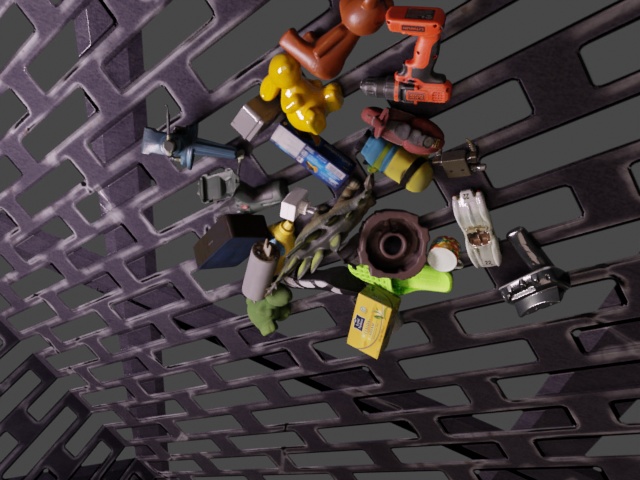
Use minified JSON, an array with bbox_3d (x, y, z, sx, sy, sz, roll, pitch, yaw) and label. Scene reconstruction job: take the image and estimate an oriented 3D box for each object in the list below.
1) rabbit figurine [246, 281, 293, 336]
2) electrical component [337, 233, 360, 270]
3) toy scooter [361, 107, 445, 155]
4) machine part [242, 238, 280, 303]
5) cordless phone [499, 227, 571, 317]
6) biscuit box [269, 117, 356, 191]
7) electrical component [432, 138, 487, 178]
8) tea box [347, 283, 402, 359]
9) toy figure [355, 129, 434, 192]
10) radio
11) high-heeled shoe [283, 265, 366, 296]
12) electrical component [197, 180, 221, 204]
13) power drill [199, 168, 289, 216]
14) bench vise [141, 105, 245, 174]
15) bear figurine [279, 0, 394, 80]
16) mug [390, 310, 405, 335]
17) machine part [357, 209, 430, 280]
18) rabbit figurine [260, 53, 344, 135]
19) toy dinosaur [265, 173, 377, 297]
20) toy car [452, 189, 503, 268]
[{"bbox_3d":[-0.140,0.168,1.569,0.159,0.121,0.170,50,136,9],"label":"rabbit figurine"},{"bbox_3d":[0.108,0.017,1.334,0.119,0.048,0.074,-36,147,13],"label":"electrical component"},{"bbox_3d":[0.163,-0.225,1.091,0.184,0.135,0.075,24,108,10],"label":"toy scooter"},{"bbox_3d":[-0.159,0.084,1.434,0.079,0.079,0.243,27,135,6],"label":"machine part"},{"bbox_3d":[0.458,0.069,1.219,0.184,0.089,0.146,53,133,-2],"label":"cordless phone"},{"bbox_3d":[-0.015,-0.203,1.251,0.202,0.063,0.059,37,131,-3],"label":"biscuit box"},{"bbox_3d":[0.292,-0.171,1.134,0.102,0.045,0.078,-7,149,34],"label":"electrical component"},{"bbox_3d":[0.139,0.209,1.386,0.098,0.068,0.169,23,123,23],"label":"tea box"},{"bbox_3d":[0.161,-0.168,1.169,0.180,0.089,0.082,31,139,-1],"label":"toy figure"},{"bbox_3d":[-0.242,0.007,1.462,0.229,0.131,0.073,-35,65,48],"label":"radio"},{"bbox_3d":[0.010,0.127,1.482,0.249,0.086,0.145,28,138,9],"label":"high-heeled shoe"},{"bbox_3d":[-0.294,-0.130,1.476,0.094,0.021,0.063,21,131,10],"label":"electrical component"},{"bbox_3d":[-0.210,-0.108,1.347,0.232,0.086,0.207,-11,162,25],"label":"power drill"},{"bbox_3d":[-0.303,-0.229,1.314,0.241,0.224,0.128,9,90,-12],"label":"bench vise"},{"bbox_3d":[0.036,-0.411,1.033,0.132,0.120,0.196,47,123,9],"label":"bear figurine"},{"bbox_3d":[0.160,0.200,1.463,0.109,0.081,0.107,-28,99,44],"label":"mug"},{"bbox_3d":[0.171,0.009,1.267,0.179,0.056,0.179,-1,103,-4],"label":"machine part"},{"bbox_3d":[-0.051,-0.326,1.135,0.163,0.122,0.173,30,167,42],"label":"rabbit figurine"},{"bbox_3d":[-0.003,-0.004,1.304,0.105,0.198,0.471,40,135,0],"label":"toy dinosaur"},{"bbox_3d":[0.354,-0.024,1.202,0.074,0.056,0.201,-9,120,32],"label":"toy car"}]
